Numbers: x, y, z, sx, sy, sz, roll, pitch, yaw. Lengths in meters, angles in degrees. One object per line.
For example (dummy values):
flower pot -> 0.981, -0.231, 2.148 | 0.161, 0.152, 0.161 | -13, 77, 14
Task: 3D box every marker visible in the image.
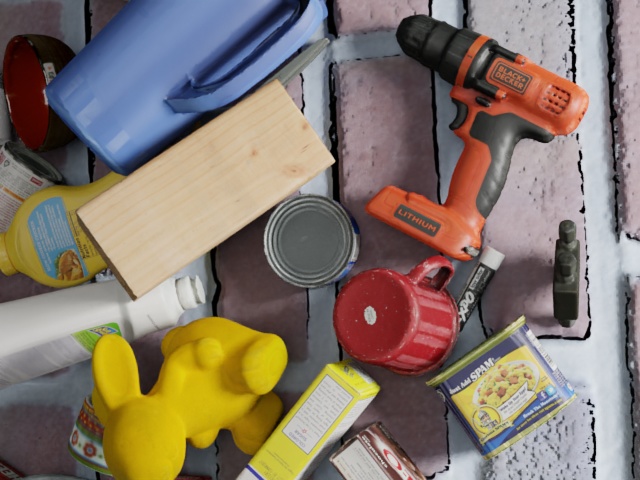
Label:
marker -> 0.127, 0.062, 0.949 | 0.020, 0.020, 0.121 | 30, 95, 14

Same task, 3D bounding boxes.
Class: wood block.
wood block -> -0.102, -0.042, 0.934 | 0.206, 0.091, 0.090 | -35, 91, -12

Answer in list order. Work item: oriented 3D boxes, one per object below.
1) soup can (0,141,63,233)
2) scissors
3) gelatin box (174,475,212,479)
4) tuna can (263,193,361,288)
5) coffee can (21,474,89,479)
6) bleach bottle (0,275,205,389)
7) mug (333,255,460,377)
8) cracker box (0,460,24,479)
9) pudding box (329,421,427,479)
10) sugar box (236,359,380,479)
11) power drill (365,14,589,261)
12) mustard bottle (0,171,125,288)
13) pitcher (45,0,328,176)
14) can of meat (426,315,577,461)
soup can -> -0.308, -0.037, 1.043 | 0.068, 0.068, 0.102 | 39, 96, 13
scissors -> -0.086, -0.133, 1.016 | 0.096, 0.016, 0.202 | 37, 96, 13
gelatin box -> -0.142, 0.266, 1.004 | 0.073, 0.030, 0.089 | 1, 88, 14
tuna can -> -0.006, 0.001, 0.979 | 0.086, 0.033, 0.086 | -1, 87, 15
coffee can -> -0.244, 0.301, 0.992 | 0.103, 0.102, 0.140 | 12, 91, 15
bleach bottle -> -0.230, 0.082, 1.011 | 0.251, 0.102, 0.068 | -15, 66, 5
mug -> 0.071, 0.061, 0.920 | 0.117, 0.081, 0.093 | -49, 62, 12
cracker box -> -0.398, 0.295, 1.050 | 0.164, 0.072, 0.214 | 29, 94, 14
pudding box -> 0.065, 0.215, 0.922 | 0.039, 0.090, 0.113 | -43, 78, 9
sugar box -> -0.022, 0.186, 0.945 | 0.048, 0.093, 0.176 | 42, 97, 14
power drill -> 0.115, -0.090, 0.940 | 0.185, 0.057, 0.188 | 30, 96, 19
mustard bottle -> -0.229, -0.007, 1.005 | 0.191, 0.058, 0.096 | -17, 102, 1
pitcher -> -0.116, -0.167, 0.937 | 0.243, 0.149, 0.145 | -43, 91, -2
can of meat -> 0.158, 0.127, 0.919 | 0.102, 0.057, 0.084 | -37, 81, 11
